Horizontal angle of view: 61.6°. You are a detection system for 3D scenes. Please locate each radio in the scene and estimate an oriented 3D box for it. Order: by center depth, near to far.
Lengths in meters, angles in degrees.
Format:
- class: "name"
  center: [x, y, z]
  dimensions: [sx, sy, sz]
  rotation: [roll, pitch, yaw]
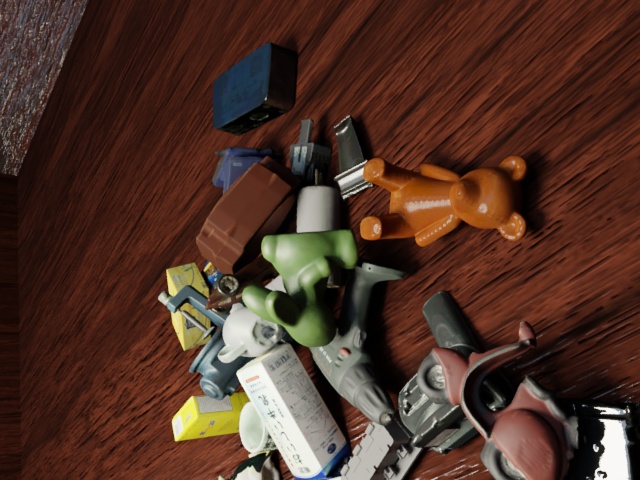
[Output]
- class: "radio"
  center: [-0.146, -0.315, 1.154]
  dimensions: [0.230, 0.073, 0.131]
  rotation: [-12, 75, 50]

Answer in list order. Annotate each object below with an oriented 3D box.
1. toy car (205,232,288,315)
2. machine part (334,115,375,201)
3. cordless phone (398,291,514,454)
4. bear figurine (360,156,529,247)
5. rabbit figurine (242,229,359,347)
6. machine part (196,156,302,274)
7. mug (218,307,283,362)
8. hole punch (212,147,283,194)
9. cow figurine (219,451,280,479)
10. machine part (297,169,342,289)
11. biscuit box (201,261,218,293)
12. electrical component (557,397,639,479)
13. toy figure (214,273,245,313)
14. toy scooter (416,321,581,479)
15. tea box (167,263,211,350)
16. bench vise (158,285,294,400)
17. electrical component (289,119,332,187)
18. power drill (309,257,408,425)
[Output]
- class: "toy car"
  center: [-0.110, 0.061, 0.918]
  dimensions: [0.053, 0.202, 0.089]
  rotation: [46, 144, 8]
- class: "machine part"
  center: [0.053, -0.140, 0.911]
  dimensions: [0.084, 0.039, 0.139]
  rotation: [-26, 64, 44]
- class: "cordless phone"
  center: [0.155, 0.170, 0.716]
  dimensions: [0.146, 0.088, 0.184]
  rotation: [-54, 35, 31]
- class: "bear figurine"
  center: [0.162, -0.051, 0.701]
  dimensions: [0.196, 0.132, 0.120]
  rotation: [1, 85, 56]
- class: "rabbit figurine"
  center: [-0.020, 0.073, 0.766]
  dimensions: [0.121, 0.159, 0.170]
  rotation: [-3, 92, 53]
- class: "machine part"
  center: [-0.126, -0.038, 0.956]
  dimensions: [0.201, 0.087, 0.201]
  rotation: [-54, -3, -15]
- class: "mug"
  center: [-0.112, 0.151, 0.851]
  dimensions: [0.080, 0.109, 0.107]
  rotation: [58, 153, -5]
- class: "hole punch"
  center: [-0.145, -0.120, 1.073]
  dimensions: [0.115, 0.142, 0.092]
  rotation: [-59, 41, 43]
- class: "cow figurine"
  center: [-0.140, 0.453, 0.998]
  dimensions: [0.167, 0.068, 0.098]
  rotation: [-36, 51, 36]
- class: "machine part"
  center: [-0.002, -0.003, 0.917]
  dimensions: [0.079, 0.079, 0.243]
  rotation: [-13, 72, 48]
- class: "biscuit box"
  center: [-0.183, 0.021, 1.138]
  dimensions: [0.202, 0.059, 0.063]
  rotation: [-58, 45, 24]
- class: "electrical component"
  center: [0.275, 0.226, 0.565]
  dimensions: [0.134, 0.058, 0.115]
  rotation: [-17, 68, 46]
- class: "toy figure"
  center: [-0.167, 0.120, 1.076]
  dimensions: [0.064, 0.057, 0.155]
  rotation: [-41, 69, -7]
- class: "toy scooter"
  center: [0.201, 0.165, 0.561]
  dimensions: [0.135, 0.075, 0.184]
  rotation: [-43, 59, 5]
- class: "tea box"
  center: [-0.287, 0.147, 1.183]
  dimensions: [0.098, 0.068, 0.169]
  rotation: [49, 145, 43]
- class: "bench vise"
  center: [-0.173, 0.154, 0.959]
  dimensions: [0.241, 0.223, 0.128]
  rotation: [37, 150, 3]
- class: "electrical component"
  center: [-0.020, -0.158, 0.992]
  dimensions: [0.075, 0.047, 0.119]
  rotation: [4, 85, 49]
- class: "power drill"
  center: [0.065, 0.133, 0.801]
  dimensions: [0.232, 0.086, 0.207]
  rotation: [23, 104, 61]
